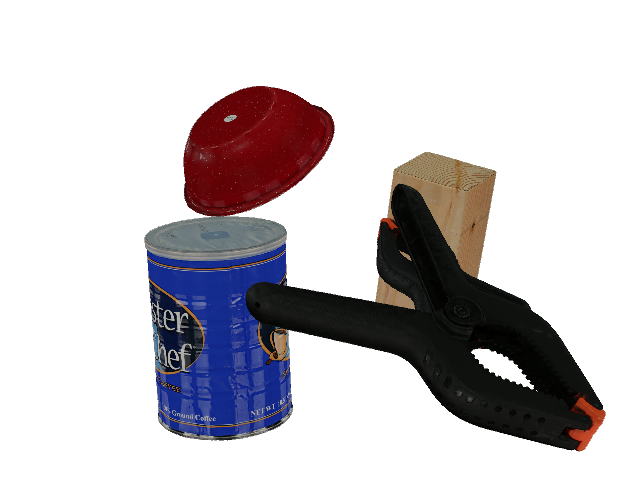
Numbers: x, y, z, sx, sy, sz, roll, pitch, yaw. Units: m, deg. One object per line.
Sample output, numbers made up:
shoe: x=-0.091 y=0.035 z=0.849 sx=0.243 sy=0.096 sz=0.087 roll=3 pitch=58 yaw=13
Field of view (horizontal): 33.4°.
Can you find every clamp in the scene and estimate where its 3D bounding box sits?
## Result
clamp: x=0.069 y=0.056 z=0.638 sx=0.164 sy=0.036 sz=0.210 roll=-28 pitch=58 yaw=-37
clamp: x=0.117 y=0.038 z=1.009 sx=0.120 sy=0.039 sz=0.171 roll=-6 pitch=45 yaw=-27

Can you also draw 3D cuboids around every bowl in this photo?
bowl: x=-0.071 y=-0.096 z=1.006 sx=0.162 sy=0.055 sz=0.162 roll=-21 pitch=35 yaw=15

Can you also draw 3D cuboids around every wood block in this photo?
wood block: x=0.126 y=0.017 z=1.204 sx=0.090 sy=0.206 sz=0.090 roll=18 pitch=26 yaw=25

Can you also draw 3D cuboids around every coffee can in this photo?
coffee can: x=-0.074 y=0.062 z=0.787 sx=0.103 sy=0.140 sz=0.103 roll=-2 pitch=15 yaw=0
